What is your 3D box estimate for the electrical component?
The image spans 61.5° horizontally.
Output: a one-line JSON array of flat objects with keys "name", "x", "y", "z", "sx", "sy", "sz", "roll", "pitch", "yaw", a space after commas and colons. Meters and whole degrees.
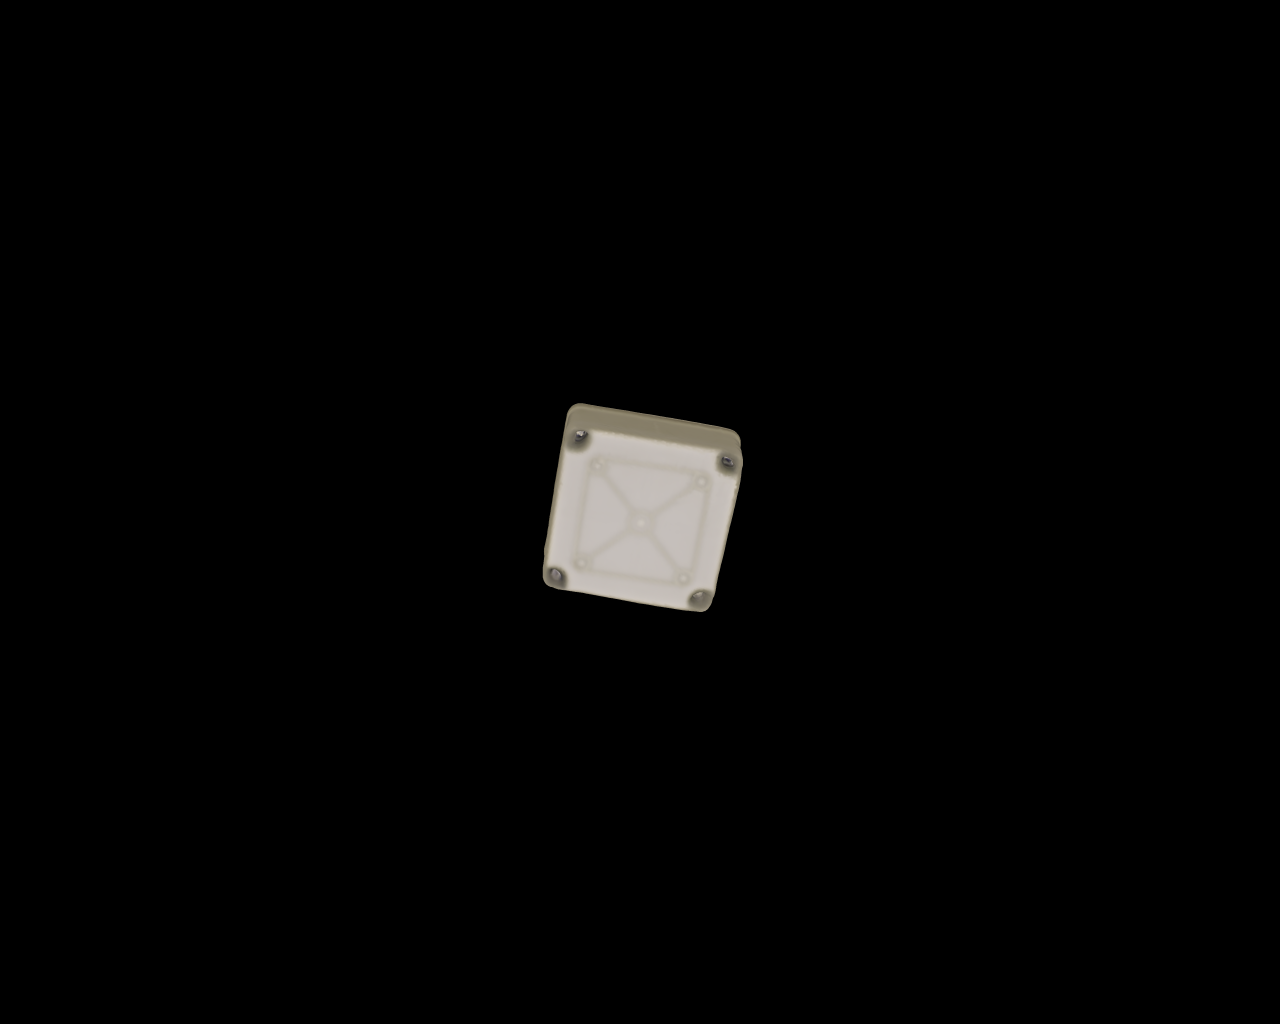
[{"name": "electrical component", "x": 0.001, "y": -0.003, "z": 0.650, "sx": 0.109, "sy": 0.108, "sz": 0.056, "roll": 10, "pitch": 20, "yaw": -3}]
